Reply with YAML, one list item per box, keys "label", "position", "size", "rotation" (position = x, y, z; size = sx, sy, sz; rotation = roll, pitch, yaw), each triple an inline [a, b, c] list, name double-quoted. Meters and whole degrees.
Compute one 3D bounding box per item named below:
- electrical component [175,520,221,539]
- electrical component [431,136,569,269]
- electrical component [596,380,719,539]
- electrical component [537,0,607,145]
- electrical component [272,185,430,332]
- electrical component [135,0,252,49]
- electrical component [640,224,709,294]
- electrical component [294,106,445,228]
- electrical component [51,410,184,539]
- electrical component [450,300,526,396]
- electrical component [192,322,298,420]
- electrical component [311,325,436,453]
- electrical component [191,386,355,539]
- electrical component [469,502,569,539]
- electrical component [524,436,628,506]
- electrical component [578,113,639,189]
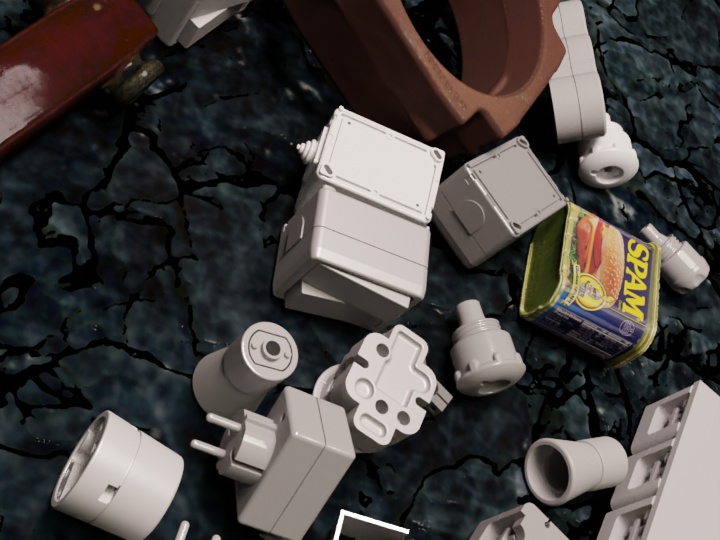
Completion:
- label: "electrical component"
  position: [-0.093, 0.166, 0.547]
  size: [0.083, 0.047, 0.075]
  rotation: [29, 53, -16]
- label: "electrical component"
  position: [0.099, -0.050, 0.780]
  size: [0.096, 0.061, 0.061]
  rotation: [-30, 83, -47]
- label: "electrical component"
  position: [0.225, 0.166, 0.739]
  size: [0.089, 0.062, 0.150]
  rotation: [40, 51, -8]
- label: "electrical component"
  position: [0.152, -0.159, 0.872]
  size: [0.074, 0.052, 0.138]
  rotation: [-9, 53, 9]
- label: "electrical component"
  position: [0.000, 0.000, 0.685]
  size: [0.096, 0.062, 0.061]
  rotation: [21, 56, -22]
- label: "electrical component"
  position: [-0.110, -0.193, 0.719]
  size: [0.061, 0.062, 0.096]
  rotation: [51, 50, 1]
- label: "electrical component"
  position: [0.251, -0.012, 0.869]
  size: [0.061, 0.035, 0.035]
  rotation: [47, 50, 1]
- label: "electrical component"
  position: [-0.001, -0.059, 0.721]
  size: [0.096, 0.061, 0.061]
  rotation: [22, 55, -11]
- label: "electrical component"
  position: [-0.124, 0.108, 0.555]
  size: [0.047, 0.055, 0.055]
  rotation: [33, 52, -18]
- label: "electrical component"
  position: [0.081, 0.051, 0.722]
  size: [0.048, 0.048, 0.062]
  rotation: [2, 58, -32]
- label: "electrical component"
  position: [-0.063, 0.056, 0.613]
  size: [0.044, 0.065, 0.044]
  rotation: [15, 59, -26]
- label: "electrical component"
  position: [0.005, 0.077, 0.651]
  size: [0.058, 0.057, 0.078]
  rotation: [35, 52, -12]
- label: "electrical component"
  position: [-0.053, 0.100, 0.587]
  size: [0.077, 0.065, 0.047]
  rotation: [24, 21, -20]
- label: "electrical component"
  position: [0.106, 0.194, 0.653]
  size: [0.089, 0.056, 0.050]
  rotation: [45, 50, -4]
- label: "electrical component"
  position: [0.148, 0.132, 0.723]
  size: [0.065, 0.044, 0.044]
  rotation: [-1, 66, -38]
- label: "electrical component"
  position: [0.200, -0.101, 0.879]
  size: [0.048, 0.048, 0.062]
  rotation: [18, 51, -24]
